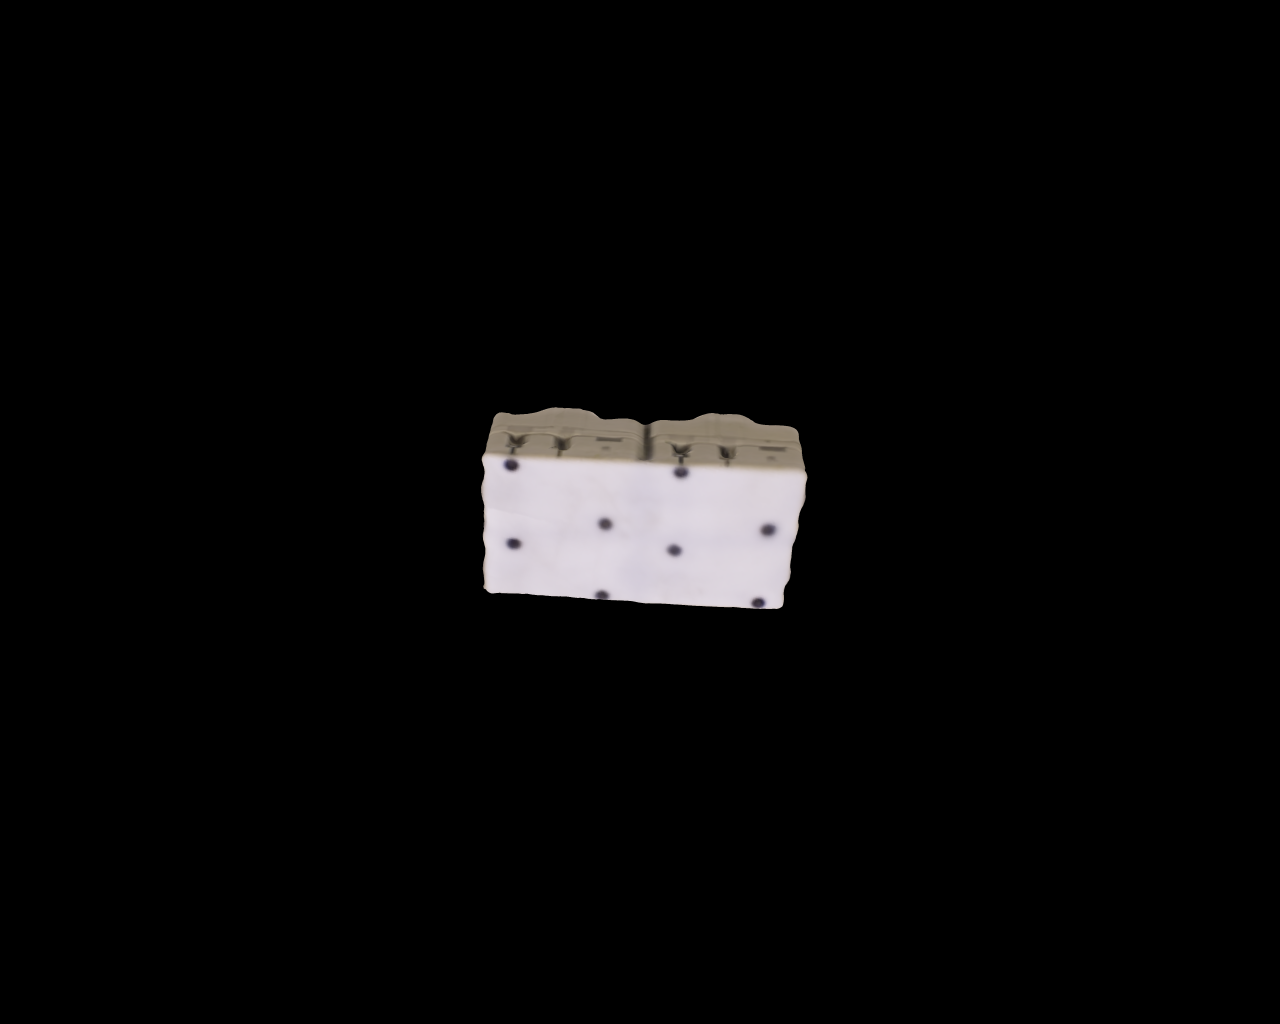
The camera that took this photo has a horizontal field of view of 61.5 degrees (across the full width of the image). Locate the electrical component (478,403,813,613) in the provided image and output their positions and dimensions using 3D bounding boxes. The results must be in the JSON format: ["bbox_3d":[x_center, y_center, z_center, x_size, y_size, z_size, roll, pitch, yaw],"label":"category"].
[{"bbox_3d":[0.001,-0.003,0.650,0.186,0.105,0.060,3,35,-2],"label":"electrical component"}]
